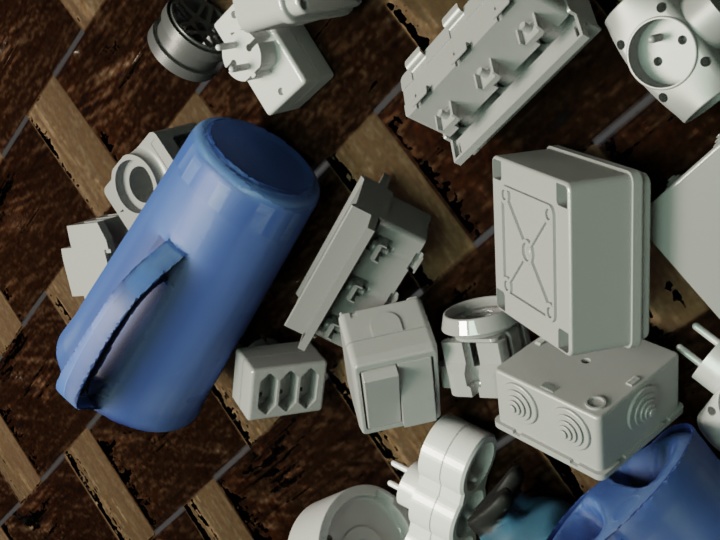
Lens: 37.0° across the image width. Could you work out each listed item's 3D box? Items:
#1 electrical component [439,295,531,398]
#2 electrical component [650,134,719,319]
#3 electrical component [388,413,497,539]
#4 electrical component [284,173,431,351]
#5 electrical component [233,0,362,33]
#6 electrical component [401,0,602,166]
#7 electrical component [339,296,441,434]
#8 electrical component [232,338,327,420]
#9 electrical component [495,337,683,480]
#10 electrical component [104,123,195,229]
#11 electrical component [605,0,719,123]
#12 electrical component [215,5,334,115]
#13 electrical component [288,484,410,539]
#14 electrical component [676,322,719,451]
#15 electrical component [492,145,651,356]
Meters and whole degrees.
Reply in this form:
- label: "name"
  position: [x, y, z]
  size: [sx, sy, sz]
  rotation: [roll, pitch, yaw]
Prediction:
- label: "electrical component"
  position: [0.089, 0.053, 0.757]
  size: [0.078, 0.058, 0.057]
  rotation: [-2, 107, 38]
- label: "electrical component"
  position: [0.228, -0.029, 0.630]
  size: [0.099, 0.048, 0.099]
  rotation: [51, 128, 11]
- label: "electrical component"
  position: [0.053, 0.171, 0.827]
  size: [0.074, 0.052, 0.138]
  rotation: [23, 118, 29]
- label: "electrical component"
  position: [0.000, 0.000, 0.796]
  size: [0.063, 0.078, 0.121]
  rotation: [26, 124, -7]
- label: "electrical component"
  position: [-0.051, -0.228, 0.751]
  size: [0.057, 0.078, 0.113]
  rotation: [-5, 103, 41]
- label: "electrical component"
  position: [0.084, -0.137, 0.683]
  size: [0.121, 0.063, 0.078]
  rotation: [-44, 37, 38]
- label: "electrical component"
  position: [0.024, 0.077, 0.784]
  size: [0.096, 0.062, 0.061]
  rotation: [83, 173, -45]
- label: "electrical component"
  position: [-0.074, 0.081, 0.888]
  size: [0.077, 0.066, 0.047]
  rotation: [44, 132, 54]
- label: "electrical component"
  position: [0.145, 0.076, 0.687]
  size: [0.100, 0.100, 0.048]
  rotation: [24, 133, 44]
- label: "electrical component"
  position: [-0.170, -0.076, 0.905]
  size: [0.089, 0.056, 0.050]
  rotation: [-40, 80, 38]
- label: "electrical component"
  position: [0.195, -0.139, 0.619]
  size: [0.077, 0.044, 0.079]
  rotation: [54, 129, 9]
- label: "electrical component"
  position: [-0.076, -0.160, 0.793]
  size: [0.047, 0.076, 0.083]
  rotation: [-36, 83, 39]
- label: "electrical component"
  position: [-0.009, 0.230, 0.862]
  size: [0.060, 0.108, 0.108]
  rotation: [-25, 90, 46]
- label: "electrical component"
  position: [0.232, 0.065, 0.662]
  size: [0.079, 0.044, 0.077]
  rotation: [40, 126, 20]
- label: "electrical component"
  position: [0.129, -0.015, 0.672]
  size: [0.109, 0.056, 0.108]
  rotation: [-140, 44, -67]
